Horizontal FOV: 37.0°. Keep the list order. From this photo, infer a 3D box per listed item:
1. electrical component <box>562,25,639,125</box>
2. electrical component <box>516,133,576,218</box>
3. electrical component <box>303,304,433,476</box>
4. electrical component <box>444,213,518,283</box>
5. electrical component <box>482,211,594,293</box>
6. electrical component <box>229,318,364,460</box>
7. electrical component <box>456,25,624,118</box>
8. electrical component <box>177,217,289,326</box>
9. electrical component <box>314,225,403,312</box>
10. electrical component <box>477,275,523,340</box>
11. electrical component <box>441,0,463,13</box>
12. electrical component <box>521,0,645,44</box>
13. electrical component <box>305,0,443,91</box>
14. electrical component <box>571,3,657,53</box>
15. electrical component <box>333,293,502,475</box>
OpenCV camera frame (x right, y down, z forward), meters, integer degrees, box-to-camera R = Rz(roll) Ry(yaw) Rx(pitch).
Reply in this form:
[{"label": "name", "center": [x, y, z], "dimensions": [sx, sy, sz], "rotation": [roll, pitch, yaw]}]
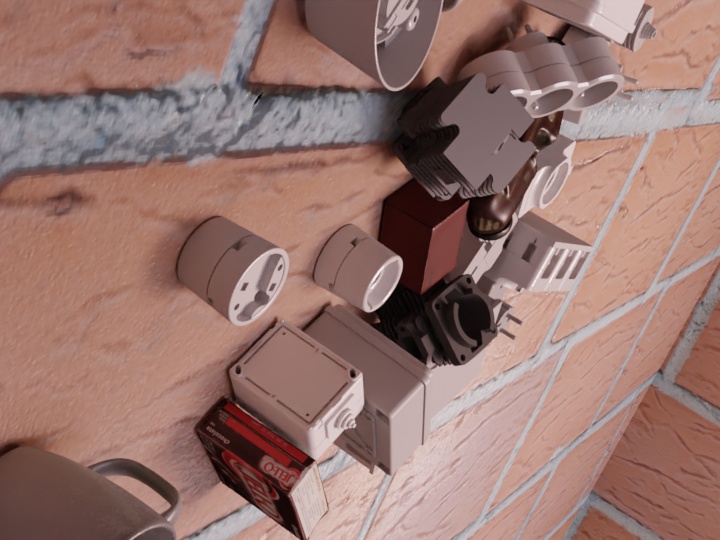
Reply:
[{"label": "electrical component", "center": [0.222, -0.179, 1.005], "dimensions": [0.083, 0.076, 0.047], "rotation": [96, 21, -47]}, {"label": "electrical component", "center": [0.164, -0.095, 1.030], "dimensions": [0.089, 0.056, 0.050], "rotation": [-38, 150, -39]}, {"label": "electrical component", "center": [0.002, 0.099, 0.883], "dimensions": [0.056, 0.109, 0.108], "rotation": [-43, 153, -25]}, {"label": "electrical component", "center": [0.100, -0.030, 0.991], "dimensions": [0.089, 0.050, 0.056], "rotation": [-56, 157, -4]}, {"label": "electrical component", "center": [0.166, -0.020, 1.087], "dimensions": [0.061, 0.089, 0.150], "rotation": [-63, 157, 12]}, {"label": "electrical component", "center": [-0.041, 0.095, 0.804], "dimensions": [0.061, 0.096, 0.061], "rotation": [-46, 155, -26]}, {"label": "electrical component", "center": [0.140, -0.167, 0.868], "dimensions": [0.138, 0.073, 0.052], "rotation": [-12, 161, -22]}, {"label": "electrical component", "center": [-0.080, -0.001, 0.668], "dimensions": [0.055, 0.047, 0.055], "rotation": [-45, 154, -29]}, {"label": "electrical component", "center": [0.000, 0.000, 0.830], "dimensions": [0.055, 0.047, 0.055], "rotation": [-45, 154, -29]}, {"label": "electrical component", "center": [0.136, 0.045, 1.127], "dimensions": [0.047, 0.076, 0.083], "rotation": [-23, 139, -54]}, {"label": "electrical component", "center": [0.061, -0.199, 0.711], "dimensions": [0.046, 0.040, 0.040], "rotation": [-50, 157, -31]}, {"label": "electrical component", "center": [0.181, -0.228, 0.869], "dimensions": [0.113, 0.078, 0.057], "rotation": [-6, 122, -62]}, {"label": "electrical component", "center": [0.015, -0.163, 0.631], "dimensions": [0.099, 0.064, 0.099], "rotation": [-45, 154, -29]}, {"label": "electrical component", "center": [0.227, -0.226, 0.959], "dimensions": [0.043, 0.081, 0.043], "rotation": [-45, 154, -29]}, {"label": "electrical component", "center": [0.053, 0.096, 1.042], "dimensions": [0.186, 0.060, 0.105], "rotation": [-36, 149, -41]}]
